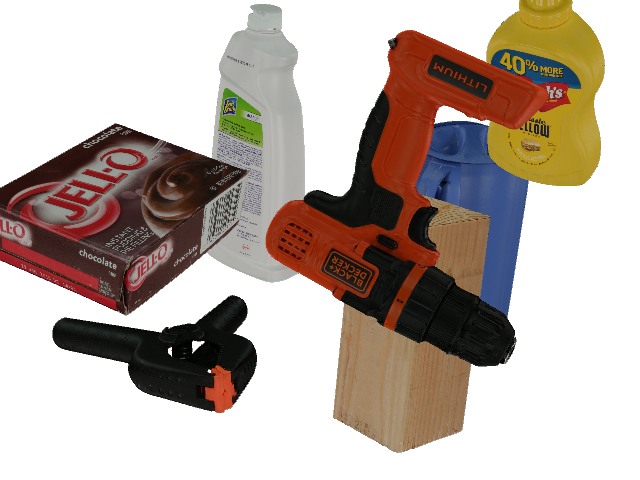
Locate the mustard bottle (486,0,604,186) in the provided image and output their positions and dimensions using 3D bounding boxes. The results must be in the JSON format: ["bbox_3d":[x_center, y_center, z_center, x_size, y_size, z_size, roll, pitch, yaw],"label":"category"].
[{"bbox_3d":[0.185,-0.135,0.883,0.096,0.191,0.058,21,53,28],"label":"mustard bottle"}]

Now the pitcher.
[{"bbox_3d":[0.159,-0.002,1.204,0.149,0.243,0.145,-5,26,-10],"label":"pitcher"}]

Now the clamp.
[{"bbox_3d":[-0.098,0.082,0.821,0.164,0.036,0.210,-10,15,-29],"label":"clamp"}]

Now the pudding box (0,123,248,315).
[{"bbox_3d":[-0.104,-0.015,0.554,0.090,0.039,0.113,21,32,19],"label":"pudding box"}]

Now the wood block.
[{"bbox_3d":[0.081,0.072,0.961,0.090,0.206,0.090,-8,21,-41],"label":"wood block"}]

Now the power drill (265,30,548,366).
[{"bbox_3d":[0.075,-0.029,0.702,0.184,0.188,0.057,28,11,11],"label":"power drill"}]

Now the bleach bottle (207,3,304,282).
[{"bbox_3d":[-0.054,-0.093,1.003,0.103,0.251,0.067,22,30,29],"label":"bleach bottle"}]
